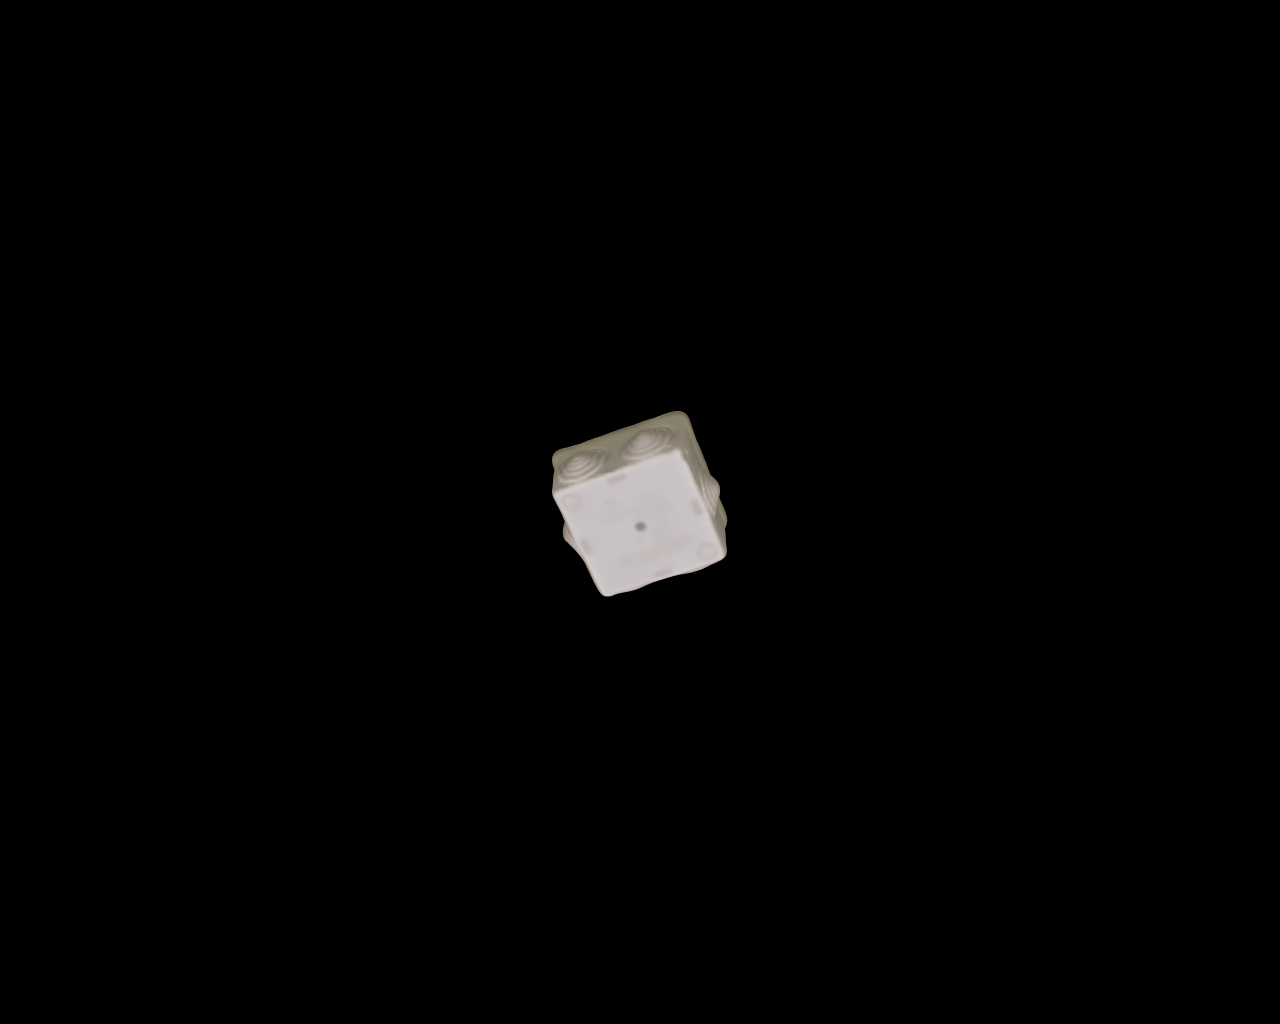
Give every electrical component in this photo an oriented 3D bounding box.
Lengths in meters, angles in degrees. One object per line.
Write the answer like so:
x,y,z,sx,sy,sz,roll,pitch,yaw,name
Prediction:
0.001,-0.003,0.650,0.100,0.099,0.048,-18,28,10,electrical component
